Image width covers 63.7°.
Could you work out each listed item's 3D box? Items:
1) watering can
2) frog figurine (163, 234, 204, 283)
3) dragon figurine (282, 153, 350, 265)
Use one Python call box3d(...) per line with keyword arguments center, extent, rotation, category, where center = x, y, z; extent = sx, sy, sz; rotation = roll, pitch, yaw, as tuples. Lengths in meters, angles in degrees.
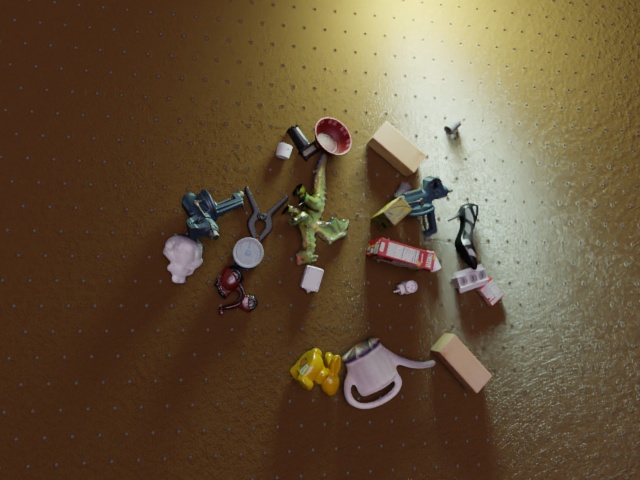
box3d(center=(0.226, 0.450, 1.844), extent=(0.349, 0.103, 0.225), rotation=(-28, 87, -12), category="watering can")
box3d(center=(-0.475, 0.064, 1.762), extent=(0.136, 0.121, 0.162), rotation=(29, 65, -26), category="frog figurine")
box3d(center=(0.006, -0.096, 1.906), extent=(0.240, 0.122, 0.415), rotation=(37, 74, -22), category="dragon figurine")
